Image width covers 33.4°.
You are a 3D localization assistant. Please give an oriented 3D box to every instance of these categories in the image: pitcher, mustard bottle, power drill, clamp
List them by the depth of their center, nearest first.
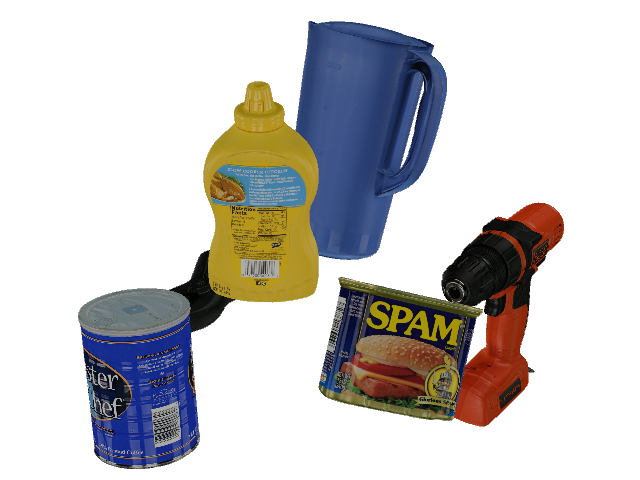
[{"bbox_3d":[-0.050,-0.041,0.900,0.096,0.192,0.058,2,30,5],"label":"mustard bottle"},{"bbox_3d":[0.156,0.072,0.966,0.057,0.188,0.184,24,33,29],"label":"power drill"},{"bbox_3d":[0.040,-0.104,1.131,0.145,0.243,0.149,9,16,-4],"label":"pitcher"},{"bbox_3d":[-0.123,0.062,1.218,0.120,0.039,0.171,-1,30,29],"label":"clamp"}]

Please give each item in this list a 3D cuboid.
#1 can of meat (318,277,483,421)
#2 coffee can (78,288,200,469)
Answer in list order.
[{"bbox_3d":[0.055,0.078,0.755,0.102,0.084,0.057,13,-1,-13],"label":"can of meat"},{"bbox_3d":[-0.169,0.128,1.006,0.103,0.140,0.103,-2,18,1],"label":"coffee can"}]
